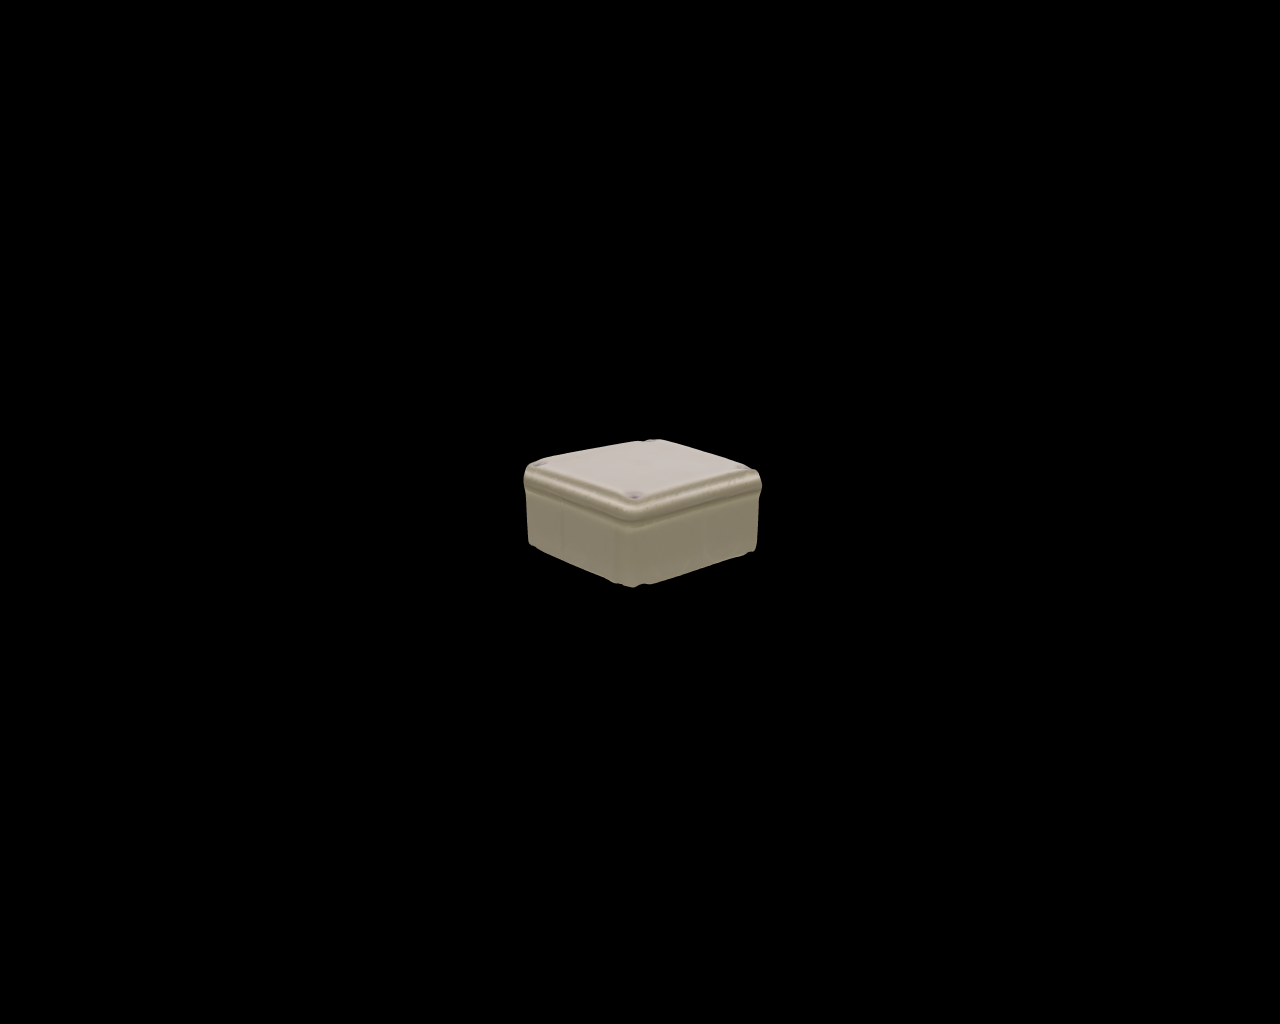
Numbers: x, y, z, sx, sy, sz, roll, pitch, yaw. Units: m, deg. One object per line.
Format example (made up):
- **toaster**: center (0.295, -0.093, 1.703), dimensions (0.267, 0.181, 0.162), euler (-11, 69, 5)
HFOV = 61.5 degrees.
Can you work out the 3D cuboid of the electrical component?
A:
- **electrical component**: center (0.001, -0.003, 0.650), dimensions (0.109, 0.056, 0.109), euler (-14, 22, -38)
